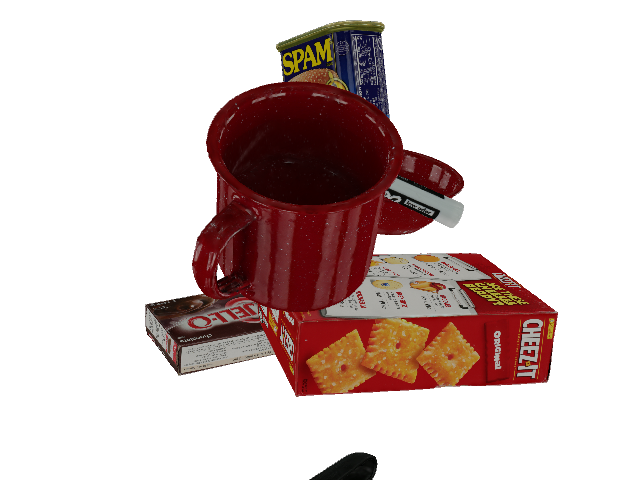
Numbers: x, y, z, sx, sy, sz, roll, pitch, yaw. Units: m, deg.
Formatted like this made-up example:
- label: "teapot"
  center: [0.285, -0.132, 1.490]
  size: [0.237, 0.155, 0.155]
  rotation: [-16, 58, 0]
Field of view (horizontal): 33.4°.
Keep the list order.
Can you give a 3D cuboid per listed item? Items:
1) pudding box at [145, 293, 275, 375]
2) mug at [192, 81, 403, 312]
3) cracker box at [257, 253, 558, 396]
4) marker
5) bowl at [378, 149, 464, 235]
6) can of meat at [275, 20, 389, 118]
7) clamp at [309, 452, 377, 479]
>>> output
- label: "pudding box"
  center: [-0.106, 0.088, 1.057]
  size: [0.113, 0.039, 0.090]
  rotation: [-12, 28, -27]
- label: "mug"
  center: [-0.018, -0.012, 0.523]
  size: [0.093, 0.081, 0.117]
  rotation: [32, 51, 22]
- label: "cracker box"
  center: [0.065, 0.067, 0.901]
  size: [0.213, 0.072, 0.164]
  rotation: [0, 17, -15]
- label: "marker"
  center: [0.041, -0.041, 0.726]
  size: [0.121, 0.020, 0.020]
  rotation: [24, -4, -10]
- label: "bowl"
  center: [0.066, -0.048, 1.113]
  size: [0.162, 0.055, 0.162]
  rotation: [6, 23, -3]
- label: "can of meat"
  center: [0.011, -0.131, 0.898]
  size: [0.057, 0.084, 0.102]
  rotation: [-5, -1, -38]
- label: "clamp"
  center: [-0.048, 0.191, 0.642]
  size: [0.210, 0.036, 0.164]
  rotation: [-4, 28, 2]
